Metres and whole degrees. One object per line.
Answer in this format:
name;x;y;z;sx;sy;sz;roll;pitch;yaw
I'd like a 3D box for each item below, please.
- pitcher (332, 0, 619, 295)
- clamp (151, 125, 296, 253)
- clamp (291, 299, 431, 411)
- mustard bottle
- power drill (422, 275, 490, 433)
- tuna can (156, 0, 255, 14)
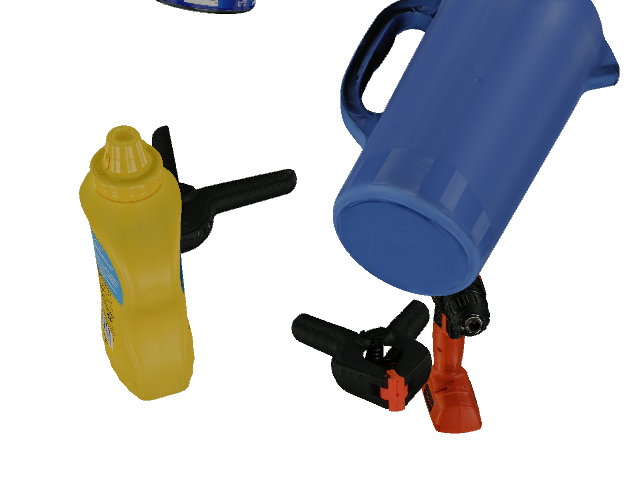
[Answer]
pitcher;0.096;-0.085;0.773;0.145;0.242;0.149;47;-35;-22
clamp;-0.144;-0.043;1.045;0.165;0.036;0.209;24;42;22
clamp;0.034;0.090;0.868;0.120;0.039;0.171;-10;15;4
mustard bottle;-0.113;0.007;0.658;0.058;0.096;0.192;-13;-41;-14
power drill;0.145;0.108;1.137;0.057;0.188;0.184;-1;24;-2
tuna can;-0.091;-0.203;0.830;0.086;0.034;0.086;8;24;-4
